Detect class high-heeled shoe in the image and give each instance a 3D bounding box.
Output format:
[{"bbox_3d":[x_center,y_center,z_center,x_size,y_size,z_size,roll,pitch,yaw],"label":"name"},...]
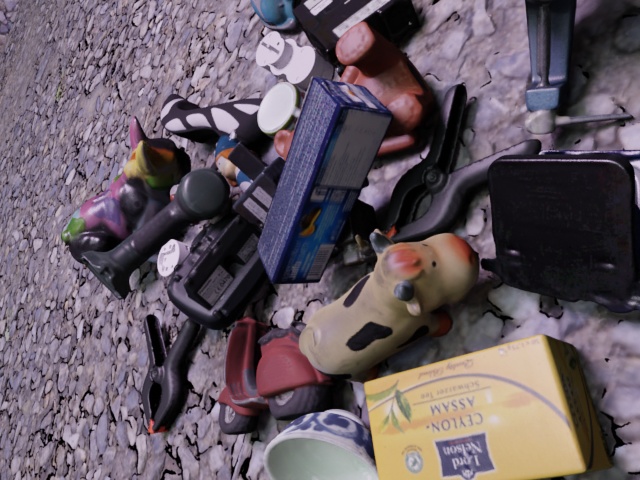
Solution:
[{"bbox_3d":[-0.162,-0.204,0.820,0.145,0.086,0.249,-50,53,17],"label":"high-heeled shoe"}]

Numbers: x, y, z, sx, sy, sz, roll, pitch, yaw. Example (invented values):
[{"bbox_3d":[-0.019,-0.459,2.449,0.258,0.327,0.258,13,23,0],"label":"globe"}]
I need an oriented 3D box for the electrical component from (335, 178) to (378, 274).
[{"bbox_3d":[0.041,-0.016,0.562,0.045,0.078,0.102,-22,62,33],"label":"electrical component"}]

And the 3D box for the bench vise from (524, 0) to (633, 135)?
[{"bbox_3d":[0.190,-0.213,0.444,0.129,0.223,0.240,2,110,28],"label":"bench vise"}]

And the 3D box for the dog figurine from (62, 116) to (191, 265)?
[{"bbox_3d":[-0.294,-0.071,0.814,0.109,0.191,0.219,-119,32,-45],"label":"dog figurine"}]

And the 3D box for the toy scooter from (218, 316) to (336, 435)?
[{"bbox_3d":[-0.058,0.141,0.610,0.184,0.075,0.135,-28,57,40],"label":"toy scooter"}]

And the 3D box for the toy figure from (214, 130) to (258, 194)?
[{"bbox_3d":[-0.090,-0.086,0.700,0.155,0.058,0.064,41,118,23],"label":"toy figure"}]

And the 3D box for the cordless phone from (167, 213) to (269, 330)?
[{"bbox_3d":[-0.150,0.030,0.713,0.184,0.088,0.146,8,57,54],"label":"cordless phone"}]

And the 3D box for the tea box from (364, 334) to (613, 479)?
[{"bbox_3d":[0.126,0.146,0.435,0.170,0.068,0.098,-28,58,33],"label":"tea box"}]

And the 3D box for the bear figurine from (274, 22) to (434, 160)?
[{"bbox_3d":[0.021,-0.122,0.585,0.196,0.132,0.120,-31,85,26],"label":"bear figurine"}]

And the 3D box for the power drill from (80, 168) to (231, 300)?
[{"bbox_3d":[-0.206,-0.013,0.709,0.207,0.086,0.232,-38,11,-21],"label":"power drill"}]

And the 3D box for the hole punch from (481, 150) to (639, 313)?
[{"bbox_3d":[0.201,-0.016,0.415,0.142,0.092,0.115,10,114,47],"label":"hole punch"}]

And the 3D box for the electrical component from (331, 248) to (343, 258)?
[{"bbox_3d":[-0.001,-0.002,0.637,0.094,0.021,0.063,-20,64,38],"label":"electrical component"}]

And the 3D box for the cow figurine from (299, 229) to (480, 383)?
[{"bbox_3d":[0.058,0.059,0.487,0.195,0.127,0.085,-41,55,30],"label":"cow figurine"}]

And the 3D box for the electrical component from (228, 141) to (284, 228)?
[{"bbox_3d":[-0.062,-0.057,0.615,0.075,0.119,0.048,-38,12,39],"label":"electrical component"}]

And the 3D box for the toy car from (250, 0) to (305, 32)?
[{"bbox_3d":[-0.055,-0.388,0.762,0.109,0.103,0.161,34,102,43],"label":"toy car"}]

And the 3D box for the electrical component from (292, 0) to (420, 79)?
[{"bbox_3d":[0.036,-0.271,0.644,0.115,0.058,0.134,-32,53,5],"label":"electrical component"}]

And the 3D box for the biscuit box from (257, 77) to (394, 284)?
[{"bbox_3d":[-0.003,-0.048,0.518,0.063,0.059,0.202,59,137,42],"label":"biscuit box"}]
